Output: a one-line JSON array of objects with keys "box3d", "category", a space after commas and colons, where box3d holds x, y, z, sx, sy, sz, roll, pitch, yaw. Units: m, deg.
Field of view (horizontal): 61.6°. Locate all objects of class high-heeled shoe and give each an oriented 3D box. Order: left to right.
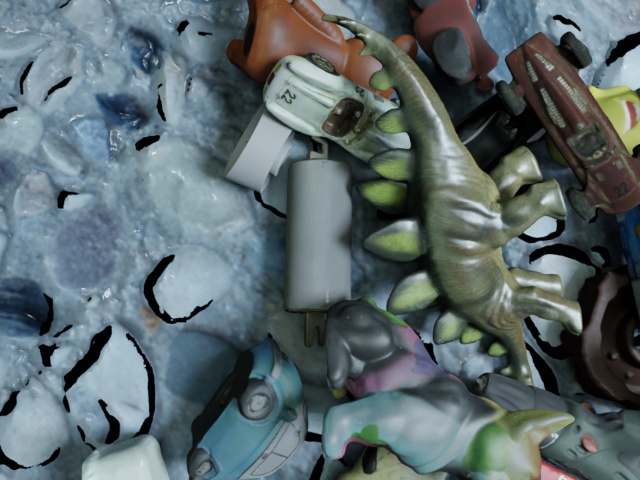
[{"box3d": [0.173, -0.105, 0.595, 0.249, 0.145, 0.086, -37, 83, -8], "category": "high-heeled shoe"}]

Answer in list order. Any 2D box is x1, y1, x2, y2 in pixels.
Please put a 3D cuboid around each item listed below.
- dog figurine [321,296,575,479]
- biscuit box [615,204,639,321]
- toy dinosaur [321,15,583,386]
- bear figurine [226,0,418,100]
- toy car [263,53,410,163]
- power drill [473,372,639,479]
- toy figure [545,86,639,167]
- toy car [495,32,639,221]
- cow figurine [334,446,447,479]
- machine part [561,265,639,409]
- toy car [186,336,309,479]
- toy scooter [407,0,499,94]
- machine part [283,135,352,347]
[{"box3d": [0.112, 0.148, 0.508, 0.219, 0.108, 0.191, 1, 62, 2], "category": "dog figurine"}, {"box3d": [0.369, 0.015, 0.572, 0.063, 0.059, 0.202, -5, 77, -2], "category": "biscuit box"}, {"box3d": [0.143, -0.017, 0.557, 0.199, 0.105, 0.470, -18, 105, 8], "category": "toy dinosaur"}, {"box3d": [0.003, -0.224, 0.638, 0.196, 0.120, 0.132, 3, 36, -25], "category": "bear figurine"}, {"box3d": [0.032, -0.138, 0.600, 0.201, 0.073, 0.056, 20, 36, -29], "category": "toy car"}, {"box3d": [0.299, 0.177, 0.527, 0.232, 0.207, 0.086, 39, 39, -13], "category": "power drill"}, {"box3d": [0.352, -0.128, 0.607, 0.180, 0.089, 0.082, -9, 51, 19], "category": "toy figure"}, {"box3d": [0.257, -0.110, 0.532, 0.089, 0.053, 0.202, -33, 103, 23], "category": "toy car"}, {"box3d": [0.076, 0.242, 0.571, 0.127, 0.085, 0.195, 24, 78, 5], "category": "cow figurine"}, {"box3d": [0.370, 0.113, 0.609, 0.179, 0.056, 0.179, 0, 79, -1], "category": "machine part"}, {"box3d": [-0.066, 0.194, 0.570, 0.103, 0.109, 0.161, 35, 91, -13], "category": "toy car"}, {"box3d": [0.164, -0.244, 0.641, 0.075, 0.135, 0.184, -26, 59, 32], "category": "toy scooter"}, {"box3d": [-0.001, -0.002, 0.611, 0.079, 0.079, 0.243, 1, 80, -1], "category": "machine part"}]
